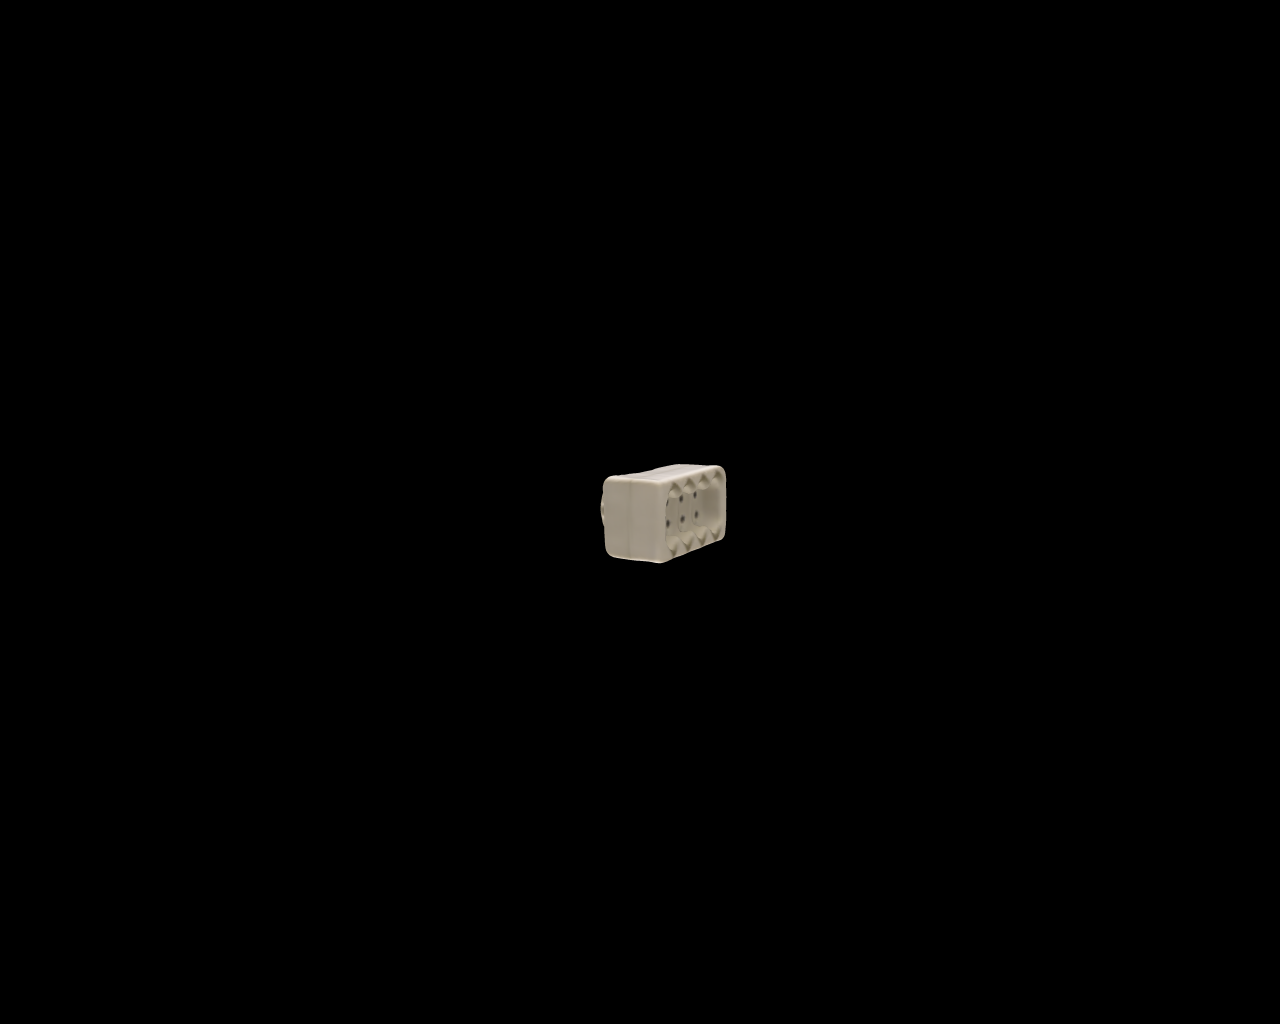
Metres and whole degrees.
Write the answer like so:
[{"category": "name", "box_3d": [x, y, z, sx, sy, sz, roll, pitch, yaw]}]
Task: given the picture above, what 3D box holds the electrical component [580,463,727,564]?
[{"category": "electrical component", "box_3d": [0.001, -0.003, 0.650, 0.076, 0.047, 0.083, 6, 11, 31]}]
